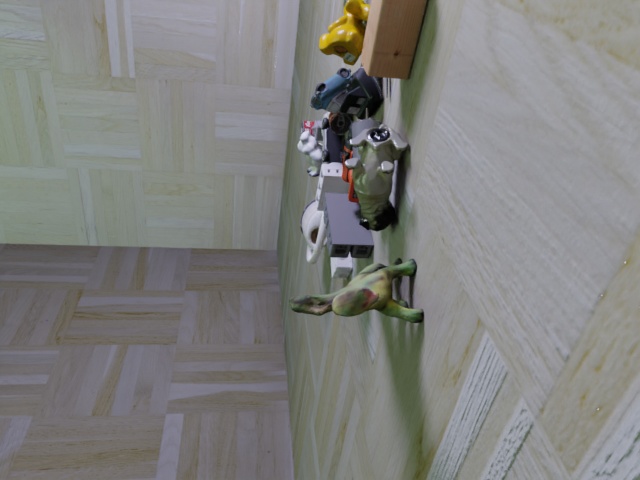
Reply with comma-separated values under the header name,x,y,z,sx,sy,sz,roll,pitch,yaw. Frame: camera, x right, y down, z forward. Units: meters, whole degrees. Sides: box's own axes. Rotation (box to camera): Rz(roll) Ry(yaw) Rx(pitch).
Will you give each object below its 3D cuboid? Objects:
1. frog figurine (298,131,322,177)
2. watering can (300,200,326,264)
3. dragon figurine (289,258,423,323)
name,x,y,z,sx,sy,sz,roll,pitch,yaw
frog figurine,-0.013,-0.313,1.822,0.140,0.122,0.157,-68,-29,-64
watering can,0.005,-0.090,1.795,0.227,0.104,0.344,-124,48,-73
dragon figurine,0.057,0.103,1.029,0.408,0.243,0.122,164,103,-78
